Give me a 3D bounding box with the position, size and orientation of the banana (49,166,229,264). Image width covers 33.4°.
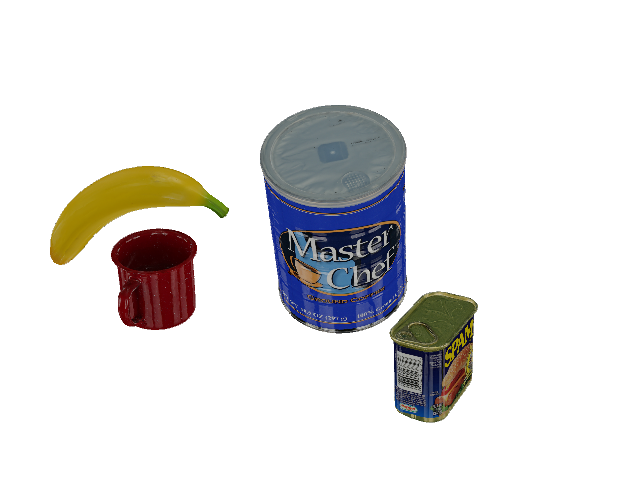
[{"bbox_3d":[-0.179,-0.026,0.952,0.198,0.069,0.037,-14,17,28],"label":"banana"}]

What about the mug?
[{"bbox_3d":[-0.185,0.051,1.169,0.093,0.081,0.117,11,33,18],"label":"mug"}]

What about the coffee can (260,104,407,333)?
[{"bbox_3d":[0.013,-0.014,0.793,0.103,0.102,0.140,0,-44,5],"label":"coffee can"}]

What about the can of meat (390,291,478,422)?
[{"bbox_3d":[0.107,0.109,1.001,0.058,0.084,0.101,12,29,27],"label":"can of meat"}]
